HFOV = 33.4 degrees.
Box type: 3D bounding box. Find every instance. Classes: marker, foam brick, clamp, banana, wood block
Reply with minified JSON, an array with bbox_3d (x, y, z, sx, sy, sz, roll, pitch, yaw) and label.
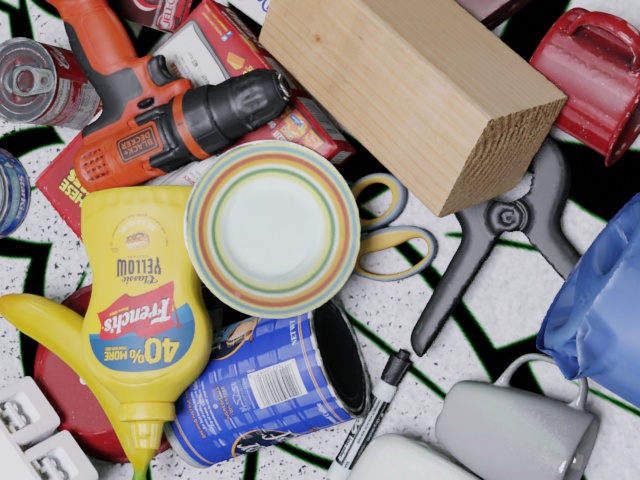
[{"bbox_3d":[0.040,0.141,0.852,0.020,0.020,0.121,29,100,15],"label":"marker"},{"bbox_3d":[0.131,-0.194,0.796,0.078,0.053,0.051,-35,81,17],"label":"foam brick"},{"bbox_3d":[0.134,-0.010,0.806,0.165,0.036,0.210,-12,87,12],"label":"clamp"},{"bbox_3d":[-0.186,0.107,0.856,0.070,0.037,0.198,-40,79,14],"label":"banana"},{"bbox_3d":[0.060,-0.123,0.763,0.206,0.090,0.090,47,136,25],"label":"wood block"}]

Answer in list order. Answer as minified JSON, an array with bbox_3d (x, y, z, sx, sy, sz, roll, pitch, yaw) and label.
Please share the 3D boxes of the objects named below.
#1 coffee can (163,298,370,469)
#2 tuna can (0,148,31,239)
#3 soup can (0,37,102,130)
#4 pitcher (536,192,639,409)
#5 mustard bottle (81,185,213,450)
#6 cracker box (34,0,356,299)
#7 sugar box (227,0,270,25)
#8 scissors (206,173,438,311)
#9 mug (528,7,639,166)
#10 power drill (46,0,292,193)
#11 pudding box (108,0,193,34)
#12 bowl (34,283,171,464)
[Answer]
[{"bbox_3d":[-0.045,0.110,0.835,0.140,0.102,0.103,-21,85,17],"label":"coffee can"},{"bbox_3d":[-0.304,-0.042,0.951,0.086,0.033,0.086,1,92,18],"label":"tuna can"},{"bbox_3d":[-0.222,-0.127,0.885,0.069,0.102,0.068,1,92,18],"label":"soup can"},{"bbox_3d":[0.282,0.074,0.711,0.243,0.145,0.149,34,101,2],"label":"pitcher"},{"bbox_3d":[-0.128,0.058,0.790,0.096,0.058,0.191,-3,79,5],"label":"mustard bottle"},{"bbox_3d":[-0.101,-0.060,0.866,0.214,0.072,0.164,-44,78,15],"label":"cracker box"},{"bbox_3d":[-0.007,-0.252,0.843,0.093,0.048,0.176,39,106,15],"label":"sugar box"},{"bbox_3d":[-0.006,0.001,0.865,0.202,0.016,0.096,-6,88,18],"label":"scissors"},{"bbox_3d":[0.195,-0.117,0.748,0.081,0.117,0.093,35,74,19],"label":"mug"},{"bbox_3d":[-0.127,-0.144,0.802,0.185,0.057,0.187,-21,84,19],"label":"power drill"},{"bbox_3d":[-0.146,-0.223,0.874,0.114,0.039,0.090,24,99,39],"label":"pudding box"},{"bbox_3d":[-0.184,0.115,0.906,0.162,0.055,0.162,0,91,18],"label":"bowl"}]
